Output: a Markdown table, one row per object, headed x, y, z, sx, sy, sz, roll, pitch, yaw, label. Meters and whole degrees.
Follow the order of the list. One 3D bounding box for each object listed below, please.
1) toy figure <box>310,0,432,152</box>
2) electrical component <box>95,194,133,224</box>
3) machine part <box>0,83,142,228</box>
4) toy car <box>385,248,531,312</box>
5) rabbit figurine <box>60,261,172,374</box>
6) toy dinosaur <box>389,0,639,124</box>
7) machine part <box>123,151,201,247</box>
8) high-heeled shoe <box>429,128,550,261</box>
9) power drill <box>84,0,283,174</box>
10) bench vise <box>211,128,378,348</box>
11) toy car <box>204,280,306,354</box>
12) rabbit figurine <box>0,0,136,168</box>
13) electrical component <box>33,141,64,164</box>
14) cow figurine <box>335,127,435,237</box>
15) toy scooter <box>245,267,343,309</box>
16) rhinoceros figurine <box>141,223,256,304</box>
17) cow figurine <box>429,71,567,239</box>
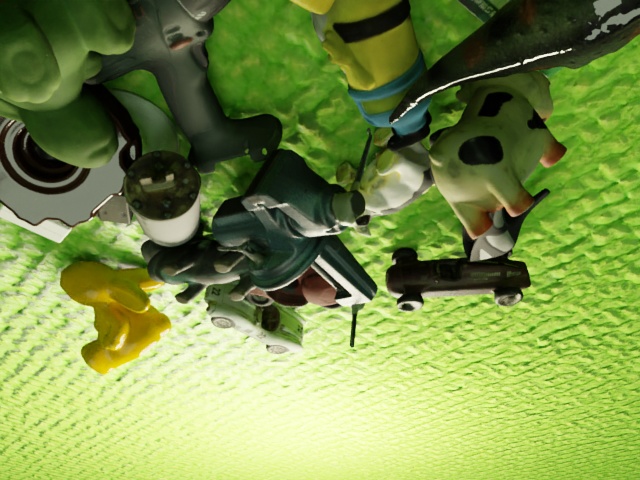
| x | y | z | sx | sy | sz | roll | pitch | yaw | label |
| --- | --- | --- | --- | --- | --- | --- | --- | --- | --- |
| 0.059 | -0.172 | 0.509 | 0.089 | 0.082 | 0.180 | -33 | 125 | 9 | toy figure |
| -0.272 | -0.047 | 0.712 | 0.094 | 0.021 | 0.063 | 6 | 140 | -7 | electrical component |
| -0.284 | -0.098 | 0.570 | 0.179 | 0.056 | 0.179 | -4 | 116 | -9 | machine part |
| 0.194 | 0.050 | 0.765 | 0.202 | 0.089 | 0.053 | -4 | 144 | 8 | toy car |
| -0.321 | 0.103 | 0.828 | 0.162 | 0.122 | 0.173 | -20 | 117 | 20 | rabbit figurine |
| 0.201 | -0.201 | 0.354 | 0.131 | 0.192 | 0.404 | 27 | 117 | -18 | toy dinosaur |
| -0.176 | -0.041 | 0.621 | 0.079 | 0.079 | 0.243 | 9 | 168 | -10 | machine part |
| 0.172 | -0.045 | 0.646 | 0.248 | 0.086 | 0.145 | 20 | 131 | -36 | high-heeled shoe |
| -0.112 | -0.166 | 0.520 | 0.232 | 0.086 | 0.207 | -13 | 142 | 18 | power drill |
| -0.005 | 0.006 | 0.609 | 0.224 | 0.129 | 0.240 | -18 | 129 | 37 | bench vise |
| -0.102 | 0.124 | 0.873 | 0.056 | 0.073 | 0.201 | -27 | 133 | 34 | toy car |
| -0.239 | -0.131 | 0.453 | 0.159 | 0.121 | 0.170 | 18 | 143 | 15 | rabbit figurine |
| -0.331 | -0.095 | 0.635 | 0.119 | 0.048 | 0.074 | -3 | 140 | 4 | electrical component |
| 0.069 | -0.058 | 0.659 | 0.098 | 0.068 | 0.167 | 19 | 138 | -29 | cow figurine |
| -0.037 | 0.044 | 0.778 | 0.184 | 0.075 | 0.135 | -3 | 137 | 11 | toy scooter |
| -0.163 | 0.023 | 0.724 | 0.191 | 0.112 | 0.073 | 0 | 133 | 24 | rhinoceros figurine |
| 0.166 | -0.107 | 0.512 | 0.127 | 0.195 | 0.085 | 49 | 144 | -6 | cow figurine |
